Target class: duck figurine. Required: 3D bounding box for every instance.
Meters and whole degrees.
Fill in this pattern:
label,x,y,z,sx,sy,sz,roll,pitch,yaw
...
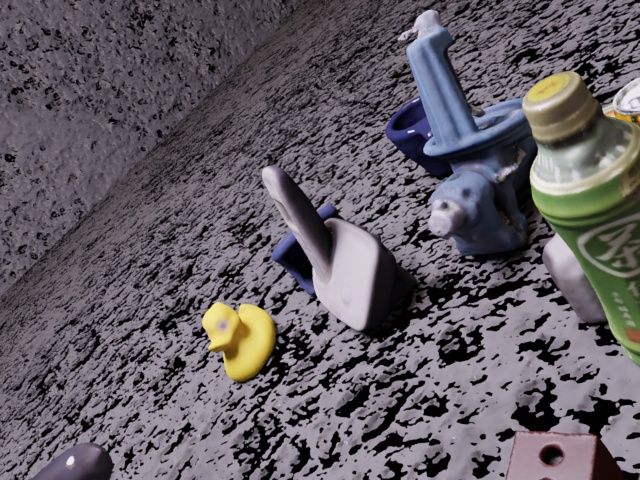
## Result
label,x,y,z,sx,sy,sz,roll,pitch,yaw
duck figurine,-0.107,0.113,0.715,0.077,0.086,0.104,-26,30,27

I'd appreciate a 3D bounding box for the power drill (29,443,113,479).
label,x,y,z,sx,sy,sz,roll,pitch,yaw
power drill,-0.183,0.270,0.434,0.229,0.209,0.075,-38,27,6

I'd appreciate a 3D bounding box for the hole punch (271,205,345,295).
label,x,y,z,sx,sy,sz,roll,pitch,yaw
hole punch,-0.013,0.003,0.754,0.108,0.091,0.101,-41,26,0

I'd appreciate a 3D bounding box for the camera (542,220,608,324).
label,x,y,z,sx,sy,sz,roll,pitch,yaw
camera,0.238,-0.029,0.459,0.143,0.101,0.136,-32,28,18

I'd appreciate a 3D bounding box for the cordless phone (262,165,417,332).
label,x,y,z,sx,sy,sz,roll,pitch,yaw
cordless phone,0.006,0.002,0.623,0.094,0.185,0.147,-46,27,-10

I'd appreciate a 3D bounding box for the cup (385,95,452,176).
label,x,y,z,sx,sy,sz,roll,pitch,yaw
cup,0.148,-0.125,0.734,0.091,0.095,0.117,-35,27,11

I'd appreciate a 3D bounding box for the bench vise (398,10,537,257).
label,x,y,z,sx,sy,sz,roll,pitch,yaw
bench vise,0.148,-0.106,0.562,0.121,0.220,0.207,-24,31,30
